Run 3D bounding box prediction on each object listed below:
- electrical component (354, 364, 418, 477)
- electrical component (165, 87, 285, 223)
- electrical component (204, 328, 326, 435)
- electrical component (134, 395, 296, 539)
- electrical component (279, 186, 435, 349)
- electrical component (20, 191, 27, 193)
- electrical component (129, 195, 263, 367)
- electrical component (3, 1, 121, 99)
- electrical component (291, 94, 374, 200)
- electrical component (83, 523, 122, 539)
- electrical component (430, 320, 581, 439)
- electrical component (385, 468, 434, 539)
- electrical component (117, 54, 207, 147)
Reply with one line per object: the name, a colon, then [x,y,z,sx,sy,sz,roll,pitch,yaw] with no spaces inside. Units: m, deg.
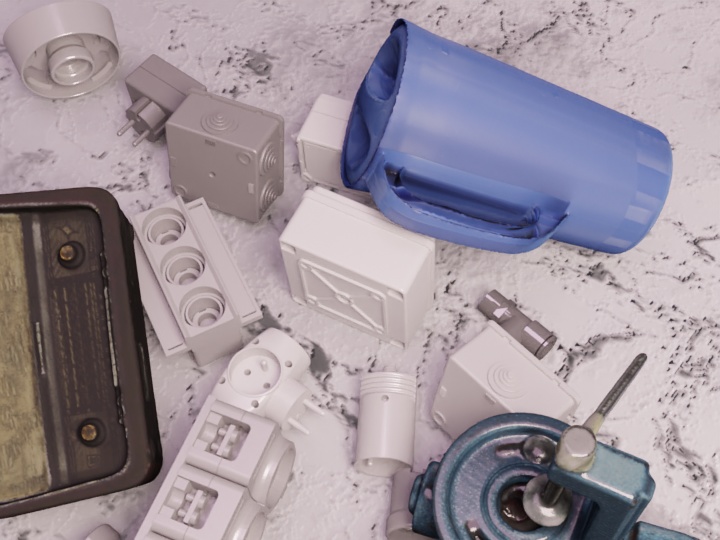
electrical component: [0.020,0.109,0.807,0.043,0.043,0.081,3,60,4]
electrical component: [-0.113,-0.094,0.898,0.100,0.099,0.048,19,50,12]
electrical component: [-0.064,0.095,0.817,0.079,0.044,0.077,32,66,18]
electrical component: [-0.103,0.178,0.744,0.062,0.089,0.150,19,62,12]
electrical component: [0.000,0.000,0.833,0.109,0.108,0.056,23,66,14]
electrical component: [-0.292,-0.039,0.906,0.040,0.040,0.046,34,61,19]
electrical component: [-0.136,0.011,0.857,0.079,0.063,0.121,-24,62,-11]
electrical component: [-0.266,-0.202,0.968,0.099,0.099,0.064,-20,68,-10]
electrical component: [-0.011,-0.108,0.923,0.096,0.061,0.061,18,62,12]
electrical component: [-0.175,0.209,0.759,0.046,0.040,0.040,35,67,14]
electrical component: [0.101,0.100,0.779,0.048,0.099,0.100,-34,64,-30]
electrical component: [0.039,0.171,0.774,0.040,0.040,0.046,3,54,3]
electrical component: [-0.182,-0.139,0.955,0.066,0.047,0.076,34,66,19]
